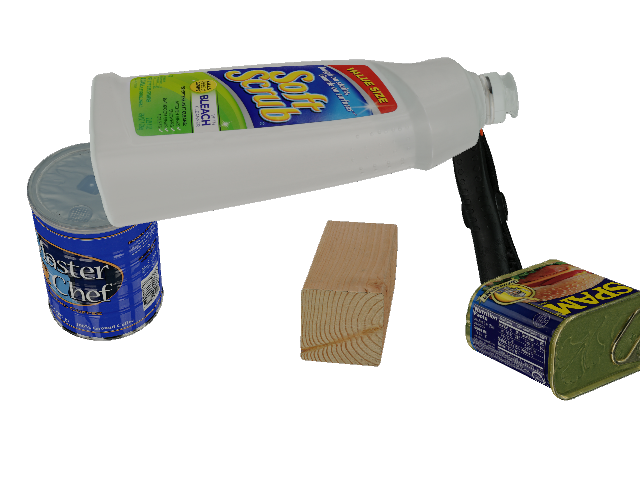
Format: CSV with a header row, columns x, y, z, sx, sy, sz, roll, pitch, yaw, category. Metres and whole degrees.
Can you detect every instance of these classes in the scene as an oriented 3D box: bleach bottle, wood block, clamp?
x,y,z,sx,sy,sz,roll,pitch,yaw,category
-0.009,-0.073,0.646,0.250,0.068,0.102,-10,41,-2,bleach bottle
0.037,0.056,1.242,0.091,0.090,0.206,4,23,7,wood block
0.137,-0.016,0.886,0.039,0.171,0.120,-17,19,12,clamp

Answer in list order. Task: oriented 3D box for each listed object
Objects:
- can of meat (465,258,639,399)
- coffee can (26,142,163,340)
x,y,z,sx,sy,sz,roll,pitch,yaw,category
0.159,0.054,0.705,0.101,0.057,0.084,-14,23,-32,can of meat
-0.188,0.002,0.908,0.102,0.103,0.140,0,-44,-4,coffee can
